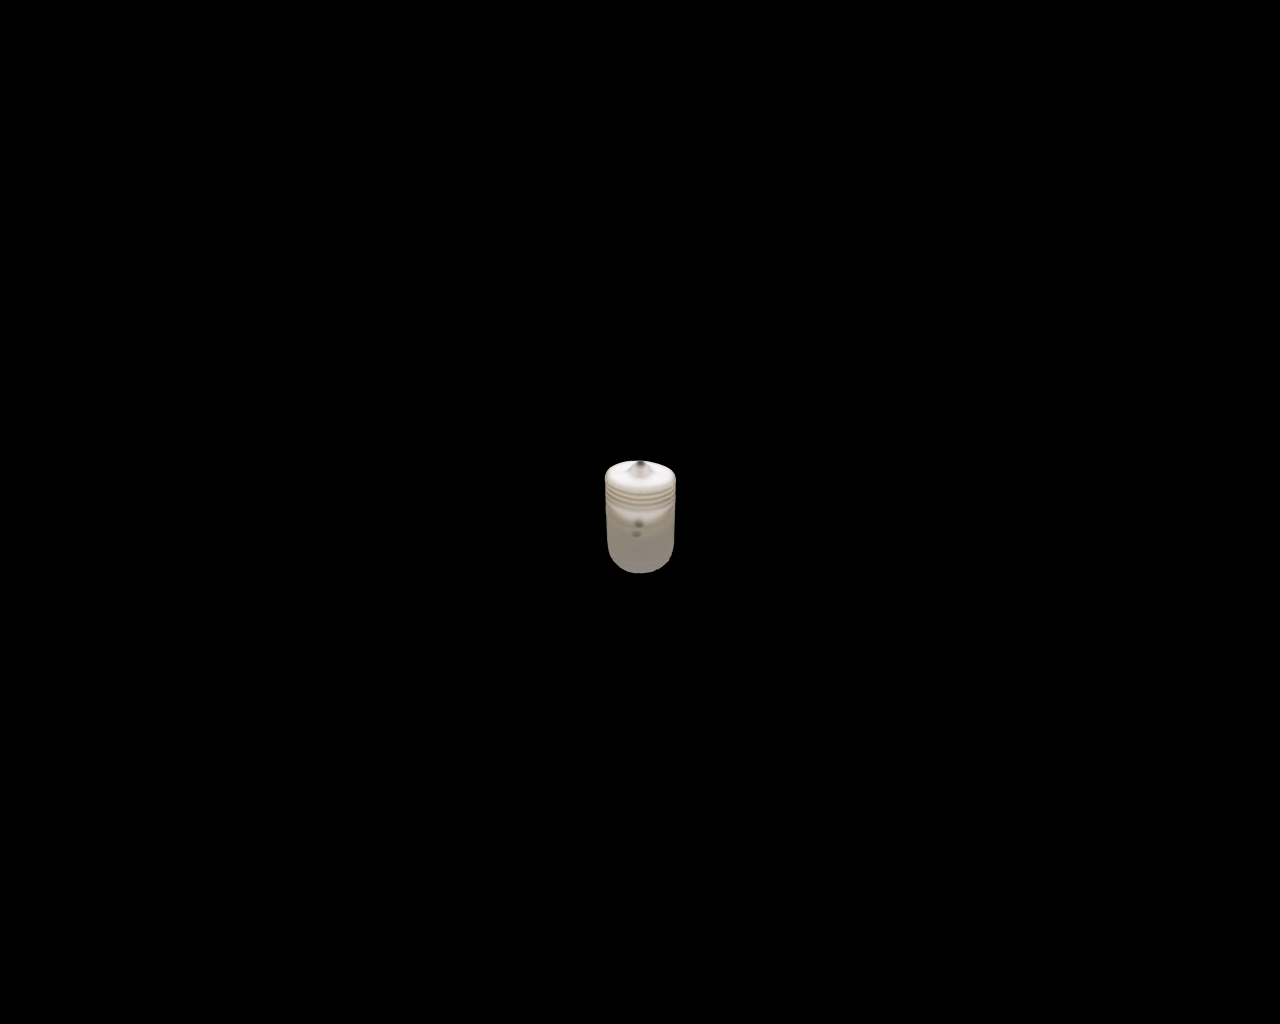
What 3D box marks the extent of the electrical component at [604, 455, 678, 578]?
[{"bbox_3d":[0.001,-0.003,0.650,0.043,0.043,0.080,0,-43,0],"label":"electrical component"}]
